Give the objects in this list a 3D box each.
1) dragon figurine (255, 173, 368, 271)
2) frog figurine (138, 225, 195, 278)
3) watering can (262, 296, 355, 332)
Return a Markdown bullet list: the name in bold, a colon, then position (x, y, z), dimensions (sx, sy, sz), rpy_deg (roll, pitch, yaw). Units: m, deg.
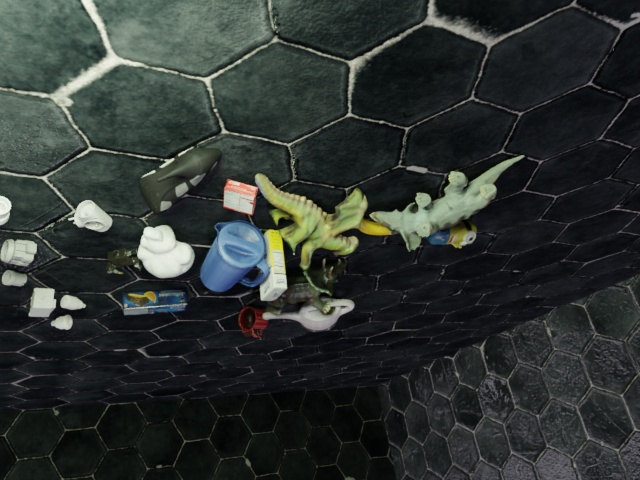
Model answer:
- **dragon figurine**: position (0.004, -0.066, 1.315), dimensions (0.243, 0.125, 0.401), rpy_deg (-28, 140, -6)
- **frog figurine**: position (-0.394, 0.030, 1.312), dimensions (0.137, 0.124, 0.157), rpy_deg (13, 163, -3)
- **watering can**: position (-0.042, 0.283, 1.966), dimensions (0.348, 0.106, 0.220), rpy_deg (-8, 155, -6)
